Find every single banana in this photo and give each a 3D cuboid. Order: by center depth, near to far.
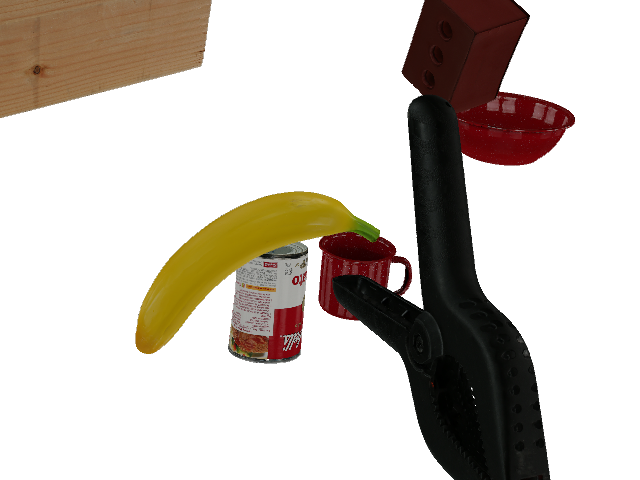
[{"bbox_3d":[-0.059,0.015,0.758,0.198,0.069,0.037,-26,13,10],"label":"banana"}]

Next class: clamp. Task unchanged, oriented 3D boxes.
[{"bbox_3d":[0.066,0.041,0.543,0.036,0.165,0.210,-6,46,-22],"label":"clamp"}]

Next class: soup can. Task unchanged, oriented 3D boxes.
[{"bbox_3d":[-0.048,0.053,0.980,0.068,0.102,0.068,5,14,-1],"label":"soup can"}]

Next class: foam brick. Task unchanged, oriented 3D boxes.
[{"bbox_3d":[0.098,-0.134,0.734,0.051,0.053,0.078,-24,-31,-29],"label":"foam brick"}]

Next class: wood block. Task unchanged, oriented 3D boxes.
[{"bbox_3d":[-0.197,-0.173,0.840,0.205,0.091,0.090,-22,53,-35],"label":"wood block"}]

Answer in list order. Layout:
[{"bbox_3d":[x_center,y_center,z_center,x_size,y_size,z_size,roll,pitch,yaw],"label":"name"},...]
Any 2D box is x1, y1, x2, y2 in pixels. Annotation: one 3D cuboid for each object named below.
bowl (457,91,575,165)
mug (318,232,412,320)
[{"bbox_3d":[0.210,-0.128,1.240,0.162,0.055,0.162,4,23,-2],"label":"bowl"},{"bbox_3d":[0.053,0.044,1.288,0.117,0.081,0.093,1,23,-10],"label":"mug"}]
